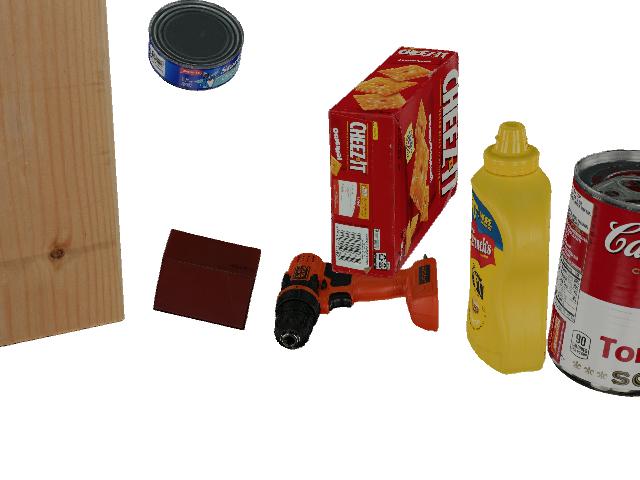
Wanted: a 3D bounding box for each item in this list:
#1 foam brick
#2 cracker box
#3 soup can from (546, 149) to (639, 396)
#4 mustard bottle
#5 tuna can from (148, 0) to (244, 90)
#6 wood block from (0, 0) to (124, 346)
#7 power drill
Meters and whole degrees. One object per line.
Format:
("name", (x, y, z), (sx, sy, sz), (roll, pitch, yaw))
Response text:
("foam brick", (-0.092, 0.032, 0.870), (0.078, 0.051, 0.053), (14, 27, -3))
("cracker box", (0.077, -0.082, 1.045), (0.072, 0.164, 0.213), (9, 28, 21))
("soup can", (0.150, 0.015, 0.518), (0.068, 0.102, 0.068), (2, 27, -1))
("mustard bottle", (0.146, 0.001, 0.827), (0.058, 0.192, 0.096), (-5, 26, -5))
("tuna can", (-0.114, -0.177, 0.969), (0.086, 0.086, 0.034), (0, -35, -12))
("wood block", (-0.173, -0.054, 0.610), (0.090, 0.206, 0.090), (-11, 26, -27))
("power drill", (0.043, 0.069, 1.236), (0.188, 0.057, 0.184), (1, 27, 6))
